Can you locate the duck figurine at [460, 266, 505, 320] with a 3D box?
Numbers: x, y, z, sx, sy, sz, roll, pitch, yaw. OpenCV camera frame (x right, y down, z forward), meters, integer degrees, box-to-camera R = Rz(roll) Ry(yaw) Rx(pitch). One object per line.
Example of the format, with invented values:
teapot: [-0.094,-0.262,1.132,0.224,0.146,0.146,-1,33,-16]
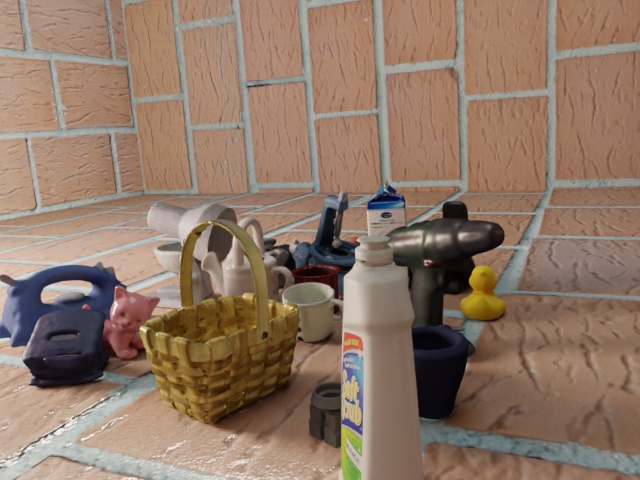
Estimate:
duck figurine: [0.288,0.090,1.016,0.077,0.086,0.105,1,12,20]

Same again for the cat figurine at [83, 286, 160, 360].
cat figurine: [-0.325,0.128,0.927,0.127,0.118,0.067,-2,11,9]

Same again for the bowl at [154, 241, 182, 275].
bowl: [-0.331,0.048,1.449,0.167,0.075,0.167,-3,11,1]

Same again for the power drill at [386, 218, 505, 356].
power drill: [0.178,0.066,0.851,0.076,0.208,0.228,-11,13,-34]

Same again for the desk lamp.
desk lamp: [-0.269,0.028,1.171,0.202,0.213,0.118,0,12,19]

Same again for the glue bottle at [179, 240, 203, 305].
glue bottle: [-0.221,0.082,0.984,0.037,0.173,0.078,-7,12,-18]

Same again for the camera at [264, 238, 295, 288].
camera: [-0.104,0.044,1.334,0.137,0.101,0.142,-12,14,-38]

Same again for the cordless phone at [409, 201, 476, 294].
cordless phone: [0.244,0.009,1.181,0.147,0.185,0.094,1,12,24]

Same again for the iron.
iron: [-0.438,0.104,1.021,0.118,0.141,0.259,6,14,40]

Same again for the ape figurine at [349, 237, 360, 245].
ape figurine: [0.086,0.037,1.332,0.077,0.092,0.076,0,12,19]

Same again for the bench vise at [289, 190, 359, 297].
bench vise: [0.005,0.007,1.179,0.206,0.220,0.122,2,13,28]

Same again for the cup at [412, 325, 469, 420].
cup: [0.136,0.158,0.690,0.091,0.095,0.118,2,13,28]

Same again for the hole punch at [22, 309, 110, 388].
hole punch: [-0.374,0.159,0.854,0.108,0.091,0.101,-4,11,-4]

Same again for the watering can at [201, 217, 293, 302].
watering can: [-0.134,0.056,1.035,0.173,0.194,0.101,-3,11,2]

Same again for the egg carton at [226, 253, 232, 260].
egg carton: [-0.184,0.043,1.447,0.107,0.069,0.150,-6,11,-10]
